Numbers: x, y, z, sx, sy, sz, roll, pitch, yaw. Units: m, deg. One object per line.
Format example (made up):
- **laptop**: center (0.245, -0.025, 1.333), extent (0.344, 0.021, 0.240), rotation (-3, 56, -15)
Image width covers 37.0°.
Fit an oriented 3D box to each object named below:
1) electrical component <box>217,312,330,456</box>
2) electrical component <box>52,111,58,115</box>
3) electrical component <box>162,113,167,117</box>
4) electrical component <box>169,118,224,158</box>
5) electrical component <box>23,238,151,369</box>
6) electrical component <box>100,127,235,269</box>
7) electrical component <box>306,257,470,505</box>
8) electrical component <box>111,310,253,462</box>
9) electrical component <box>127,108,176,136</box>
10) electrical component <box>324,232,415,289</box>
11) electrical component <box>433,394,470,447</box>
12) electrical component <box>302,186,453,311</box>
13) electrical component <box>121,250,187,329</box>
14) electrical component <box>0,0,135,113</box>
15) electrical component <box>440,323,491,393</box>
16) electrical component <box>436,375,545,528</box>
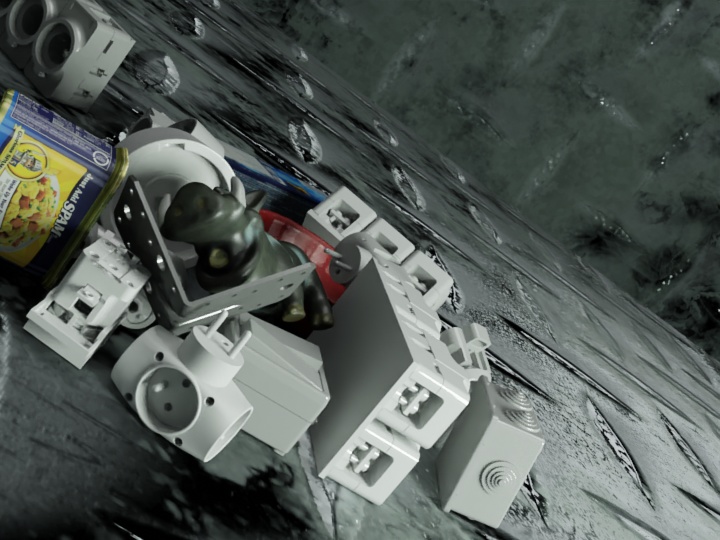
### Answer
- **electrical component**: center (-0.062, 0.074, 0.729), extent (0.096, 0.061, 0.061), rotation (34, 14, -20)
- **electrical component**: center (-0.245, -0.089, 0.827), extent (0.079, 0.043, 0.077), rotation (38, 13, 0)
- **electrical component**: center (-0.199, -0.131, 1.101), extent (0.046, 0.040, 0.040), rotation (42, 12, -11)
- **electrical component**: center (-0.166, -0.086, 0.919), extent (0.064, 0.099, 0.099), rotation (39, 11, -28)
- **electrical component**: center (-0.161, 0.018, 0.649), extent (0.042, 0.063, 0.081), rotation (38, 13, -6)
- **electrical component**: center (-0.154, -0.060, 0.842), extent (0.108, 0.108, 0.060), rotation (30, 9, -32)
- **electrical component**: center (0.014, 0.080, 0.814), extent (0.060, 0.105, 0.186), rotation (34, 14, -20)
- **electrical component**: center (-0.096, 0.060, 0.643), extent (0.077, 0.079, 0.044), rotation (40, 13, 8)
- **electrical component**: center (-0.191, -0.112, 1.027), extent (0.056, 0.050, 0.089), rotation (30, 15, -34)
- **electrical component**: center (0.000, 0.000, 0.932), extent (0.079, 0.043, 0.077), rotation (24, 19, -45)
- **electrical component**: center (0.065, 0.113, 0.966), extent (0.066, 0.047, 0.077), rotation (40, 14, 6)
- **electrical component**: center (0.012, -0.002, 1.081), extent (0.150, 0.089, 0.062), rotation (41, 56, 11)
- **electrical component**: center (-0.149, 0.014, 0.745), extent (0.044, 0.044, 0.065), rotation (37, 18, -7)
- **electrical component**: center (-0.307, -0.240, 1.062), extent (0.150, 0.089, 0.062), rotation (45, 15, 25)
- **electrical component**: center (0.096, 0.097, 1.056), extent (0.058, 0.078, 0.057), rotation (26, 39, -44)
- **electrical component**: center (0.103, 0.144, 0.855), extent (0.048, 0.099, 0.099), rotation (24, 15, -6)
